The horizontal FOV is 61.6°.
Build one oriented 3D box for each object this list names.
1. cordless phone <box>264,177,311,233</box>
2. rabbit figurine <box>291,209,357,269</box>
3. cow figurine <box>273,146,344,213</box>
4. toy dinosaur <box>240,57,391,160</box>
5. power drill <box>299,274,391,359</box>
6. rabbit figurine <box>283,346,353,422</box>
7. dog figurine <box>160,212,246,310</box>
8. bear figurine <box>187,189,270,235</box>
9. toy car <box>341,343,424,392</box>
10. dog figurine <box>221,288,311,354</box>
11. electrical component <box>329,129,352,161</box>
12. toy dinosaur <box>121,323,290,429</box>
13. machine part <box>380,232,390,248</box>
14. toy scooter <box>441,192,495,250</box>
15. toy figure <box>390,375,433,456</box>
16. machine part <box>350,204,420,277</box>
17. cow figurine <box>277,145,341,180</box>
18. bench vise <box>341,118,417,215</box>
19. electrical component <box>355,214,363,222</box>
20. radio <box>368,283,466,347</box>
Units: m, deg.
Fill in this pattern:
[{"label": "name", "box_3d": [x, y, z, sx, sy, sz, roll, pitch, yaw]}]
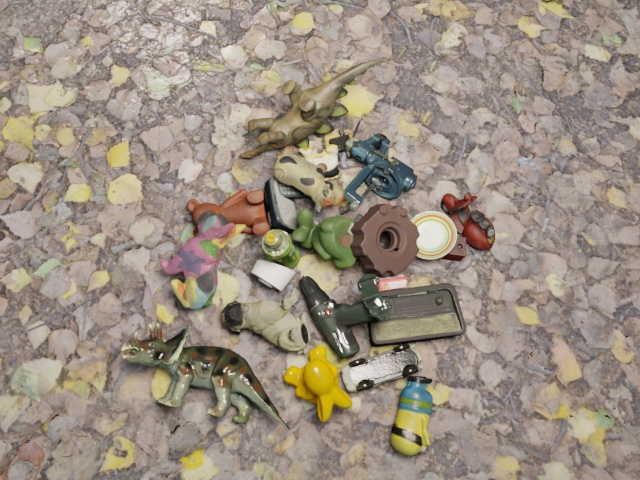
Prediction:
[{"label": "cordless phone", "box_3d": [-0.051, -0.093, 1.412, 0.184, 0.088, 0.146, -5, 66, -17]}, {"label": "rabbit figurine", "box_3d": [-0.003, -0.004, 1.335, 0.170, 0.159, 0.121, 1, 72, 46]}, {"label": "cow figurine", "box_3d": [-0.027, -0.147, 1.353, 0.195, 0.085, 0.127, 28, 36, -2]}, {"label": "toy dinosaur", "box_3d": [-0.026, -0.343, 1.412, 0.471, 0.198, 0.105, -33, 73, 22]}, {"label": "power drill", "box_3d": [0.056, 0.155, 1.277, 0.207, 0.086, 0.232, -34, 75, 35]}, {"label": "rabbit figurine", "box_3d": [-0.006, 0.327, 1.222, 0.122, 0.173, 0.162, -25, 70, -13]}, {"label": "dog figurine", "box_3d": [-0.267, 0.041, 1.303, 0.219, 0.108, 0.191, -36, 77, 14]}, {"label": "bear figurine", "box_3d": [-0.237, -0.064, 1.372, 0.196, 0.132, 0.120, -8, 100, -10]}, {"label": "toy car", "box_3d": [0.151, 0.307, 1.293, 0.202, 0.056, 0.073, -16, 67, -8]}, {"label": "dog figurine", "box_3d": [-0.133, 0.216, 1.309, 0.191, 0.121, 0.172, -18, 87, 18]}, {"label": "electrical component", "box_3d": [0.056, -0.266, 1.500, 0.063, 0.021, 0.094, -13, 72, -5]}, {"label": "toy dinosaur", "box_3d": [-0.252, 0.310, 1.256, 0.405, 0.131, 0.192, 13, 72, -3]}, {"label": "machine part", "box_3d": [0.153, -0.003, 1.359, 0.084, 0.039, 0.139, 31, 74, 4]}, {"label": "toy scooter", "box_3d": [0.389, -0.059, 1.380, 0.075, 0.135, 0.184, -36, 77, -14]}, {"label": "toy figure", "box_3d": [0.215, 0.406, 1.249, 0.089, 0.082, 0.180, 5, 76, 12]}, {"label": "machine part", "box_3d": [0.161, 0.001, 1.303, 0.179, 0.056, 0.179, 1, 89, -26]}, {"label": "cow figurine", "box_3d": [-0.029, -0.202, 1.451, 0.167, 0.068, 0.098, -7, 109, -2]}, {"label": "bench vise", "box_3d": [0.131, -0.172, 1.414, 0.223, 0.129, 0.240, 40, 62, 0]}, {"label": "electrical component", "box_3d": [0.098, -0.028, 1.408, 0.119, 0.047, 0.075, 30, 73, 7]}, {"label": "radio", "box_3d": [0.230, 0.184, 1.325, 0.230, 0.073, 0.131, -6, 72, -4]}]
